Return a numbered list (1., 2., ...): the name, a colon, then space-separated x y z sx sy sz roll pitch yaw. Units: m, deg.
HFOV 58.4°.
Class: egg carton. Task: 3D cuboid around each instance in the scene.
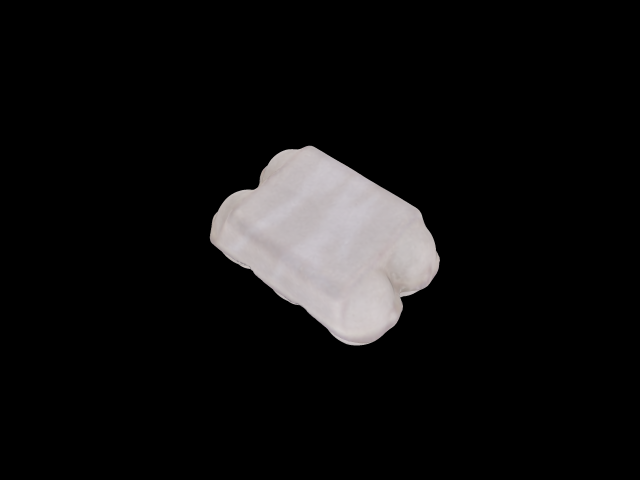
1. egg carton: 0.004 0.001 0.400 0.150 0.069 0.107 33 61 21
